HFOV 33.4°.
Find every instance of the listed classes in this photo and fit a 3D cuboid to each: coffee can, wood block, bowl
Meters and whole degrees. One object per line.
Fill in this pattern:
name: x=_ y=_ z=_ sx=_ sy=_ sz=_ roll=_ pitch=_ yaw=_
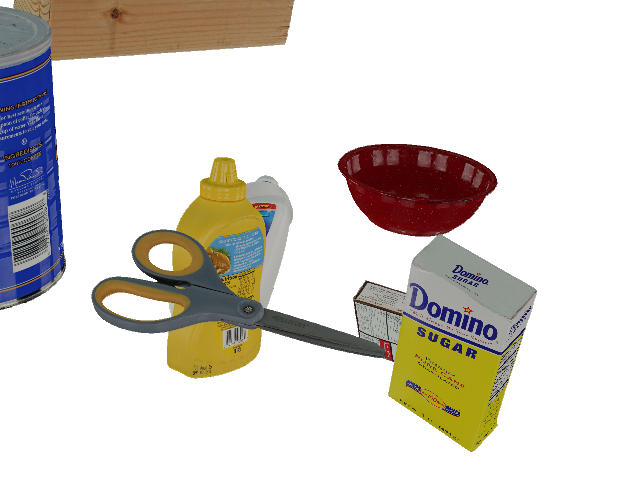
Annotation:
coffee can: x=-0.193 y=-0.046 z=0.576 sx=0.103 sy=0.140 sz=0.103 roll=2 pitch=27 yaw=-1
wood block: x=-0.130 y=-0.209 z=0.854 sx=0.205 sy=0.091 sz=0.090 roll=-10 pitch=42 yaw=-29
bowl: x=0.096 y=-0.047 z=1.087 sx=0.162 sy=0.055 sz=0.162 roll=4 pitch=24 yaw=-2

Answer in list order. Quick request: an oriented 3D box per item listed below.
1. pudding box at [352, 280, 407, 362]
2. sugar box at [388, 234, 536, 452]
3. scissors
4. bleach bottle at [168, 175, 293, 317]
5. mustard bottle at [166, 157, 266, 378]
pudding box: x=0.097 y=0.103 z=1.240 sx=0.114 sy=0.090 sz=0.039 roll=15 pitch=46 yaw=26
sugar box: x=0.110 y=0.087 z=0.865 sx=0.093 sy=0.176 sz=0.048 roll=31 pitch=53 yaw=25
scissors: x=-0.055 y=0.035 z=0.738 sx=0.202 sy=0.096 sz=0.016 roll=4 pitch=-41 yaw=2
bleach bottle: x=-0.091 y=0.003 z=1.205 sx=0.102 sy=0.068 sz=0.250 roll=2 pitch=35 yaw=8
mustard bottle: x=-0.090 y=0.021 z=0.951 sx=0.058 sy=0.192 sz=0.096 roll=19 pitch=22 yaw=38
